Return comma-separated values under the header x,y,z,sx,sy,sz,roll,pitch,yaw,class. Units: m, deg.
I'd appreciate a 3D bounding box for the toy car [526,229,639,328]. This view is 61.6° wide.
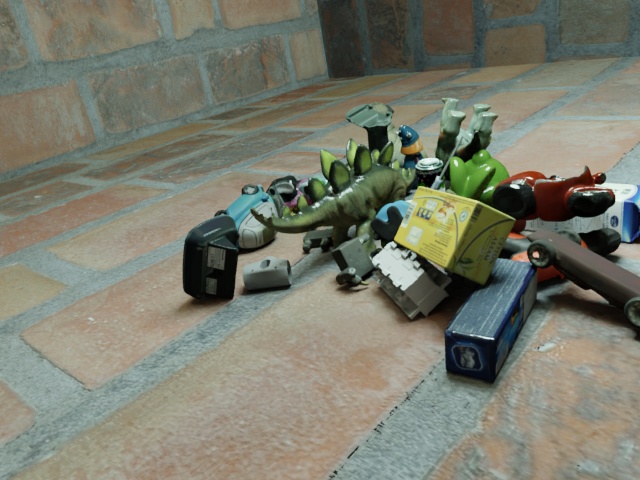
x,y,z,sx,sy,sz,roll,pitch,yaw,class
0.360,0.047,0.694,0.089,0.053,0.202,-20,42,-38,toy car

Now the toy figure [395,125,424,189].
x,y,z,sx,sy,sz,roll,pitch,yaw,class
0.214,-0.195,1.249,0.064,0.154,0.058,8,32,39,toy figure

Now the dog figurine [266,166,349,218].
x,y,z,sx,sy,sz,roll,pitch,yaw,class
0.009,-0.108,1.204,0.192,0.108,0.219,5,23,38,dog figurine

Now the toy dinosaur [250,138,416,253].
x,y,z,sx,sy,sz,roll,pitch,yaw,class
0.057,-0.076,0.983,0.105,0.198,0.471,4,25,39,toy dinosaur

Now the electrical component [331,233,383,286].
x,y,z,sx,sy,sz,roll,pitch,yaw,class
0.066,0.036,0.890,0.102,0.078,0.045,-23,1,-41,electrical component

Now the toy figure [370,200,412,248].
x,y,z,sx,sy,sz,roll,pitch,yaw,class
0.146,-0.024,0.917,0.082,0.089,0.180,-9,3,25,toy figure

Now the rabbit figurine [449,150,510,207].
x,y,z,sx,sy,sz,roll,pitch,yaw,class
0.284,-0.075,0.975,0.121,0.158,0.170,15,48,29,rabbit figurine

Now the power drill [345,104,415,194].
x,y,z,sx,sy,sz,roll,pitch,yaw,class
0.115,-0.205,1.254,0.086,0.207,0.232,-29,40,-26,power drill

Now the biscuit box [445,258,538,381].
x,y,z,sx,sy,sz,roll,pitch,yaw,class
0.223,0.094,0.687,0.063,0.059,0.203,8,28,34,biscuit box

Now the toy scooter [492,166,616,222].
x,y,z,sx,sy,sz,roll,pitch,yaw,class
0.374,-0.077,0.843,0.184,0.075,0.135,7,29,45,toy scooter

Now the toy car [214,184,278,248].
x,y,z,sx,sy,sz,roll,pitch,yaw,class
-0.139,-0.036,1.103,0.103,0.109,0.162,22,45,25,toy car

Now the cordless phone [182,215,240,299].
x,y,z,sx,sy,sz,roll,pitch,yaw,class
-0.182,0.002,0.947,0.089,0.146,0.184,7,35,-6,cordless phone

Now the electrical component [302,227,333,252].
x,y,z,sx,sy,sz,roll,pitch,yaw,class
-0.002,-0.003,1.062,0.063,0.021,0.094,-6,24,12,electrical component

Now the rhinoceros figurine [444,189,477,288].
x,y,z,sx,sy,sz,roll,pitch,yaw,class
0.221,-0.001,0.842,0.073,0.112,0.190,27,25,-19,rhinoceros figurine

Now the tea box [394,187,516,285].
x,y,z,sx,sy,sz,roll,pitch,yaw,class
0.181,-0.012,0.753,0.068,0.098,0.170,22,7,-20,tea box

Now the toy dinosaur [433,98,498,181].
x,y,z,sx,sy,sz,roll,pitch,yaw,class
0.302,-0.193,1.160,0.131,0.192,0.405,10,25,15,toy dinosaur

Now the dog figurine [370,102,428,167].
x,y,z,sx,sy,sz,roll,pitch,yaw,class
0.196,-0.251,1.344,0.172,0.190,0.121,-5,23,8,dog figurine
